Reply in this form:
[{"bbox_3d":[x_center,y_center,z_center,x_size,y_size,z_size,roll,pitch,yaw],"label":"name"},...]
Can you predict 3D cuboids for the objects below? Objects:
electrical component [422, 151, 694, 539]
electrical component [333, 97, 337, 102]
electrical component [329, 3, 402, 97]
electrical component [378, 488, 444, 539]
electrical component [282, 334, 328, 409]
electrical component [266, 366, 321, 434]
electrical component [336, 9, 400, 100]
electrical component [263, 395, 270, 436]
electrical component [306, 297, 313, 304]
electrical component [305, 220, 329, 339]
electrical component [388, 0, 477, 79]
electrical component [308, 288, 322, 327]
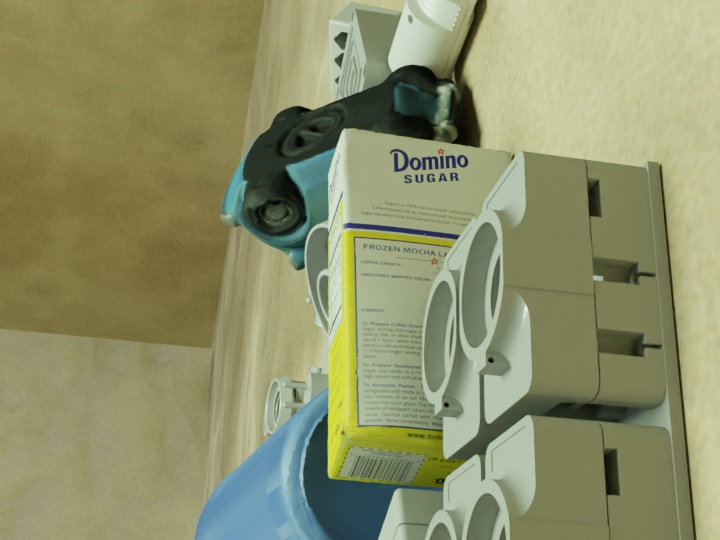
[{"bbox_3d":[0.065,0.063,0.392,0.105,0.060,0.186,118,156,-64],"label":"electrical component"},{"bbox_3d":[0.000,-0.117,0.888,0.047,0.055,0.055,-89,10,-46],"label":"electrical component"},{"bbox_3d":[0.013,-0.179,0.854,0.076,0.047,0.065,-52,-30,-46],"label":"electrical component"},{"bbox_3d":[0.045,0.136,0.445,0.076,0.066,0.047,-96,16,-50],"label":"electrical component"},{"bbox_3d":[-0.023,0.098,0.821,0.052,0.074,0.138,107,165,-46],"label":"electrical component"},{"bbox_3d":[-0.054,0.129,1.005,0.058,0.057,0.078,176,100,-71],"label":"electrical component"},{"bbox_3d":[0.021,-0.129,0.763,0.113,0.057,0.078,-99,18,-55],"label":"electrical component"},{"bbox_3d":[-0.068,0.149,1.096,0.045,0.055,0.045,-174,90,-80],"label":"electrical component"},{"bbox_3d":[-0.001,0.016,0.747,0.052,0.074,0.138,112,162,-57],"label":"electrical component"},{"bbox_3d":[0.013,0.010,0.606,0.099,0.064,0.099,45,146,43],"label":"electrical component"},{"bbox_3d":[0.048,-0.157,0.670,0.081,0.043,0.043,110,163,-53],"label":"electrical component"},{"bbox_3d":[-0.018,0.028,0.914,0.065,0.047,0.076,-128,46,-76],"label":"electrical component"}]
